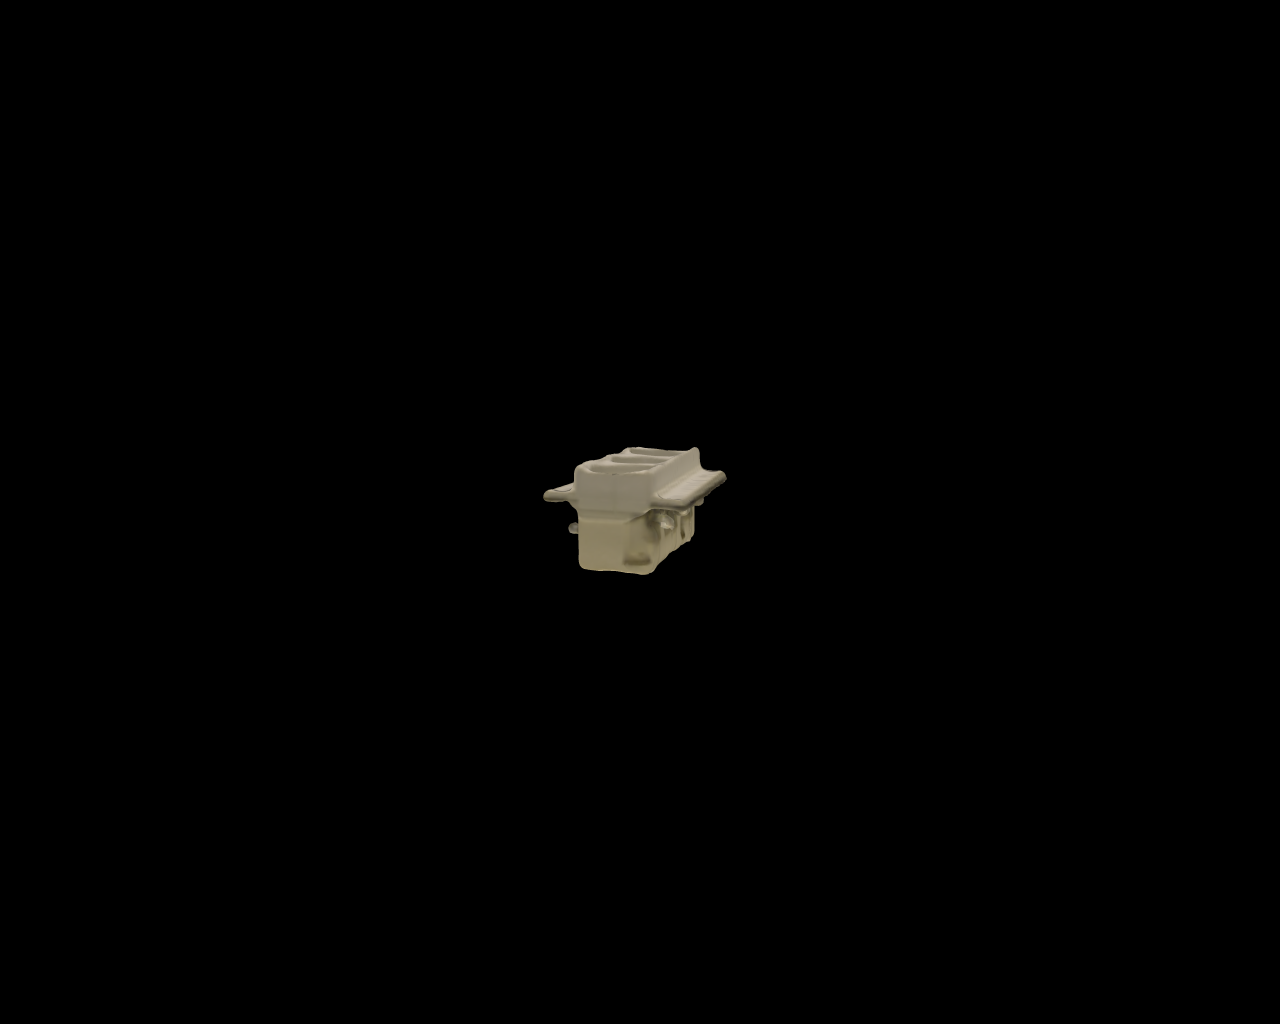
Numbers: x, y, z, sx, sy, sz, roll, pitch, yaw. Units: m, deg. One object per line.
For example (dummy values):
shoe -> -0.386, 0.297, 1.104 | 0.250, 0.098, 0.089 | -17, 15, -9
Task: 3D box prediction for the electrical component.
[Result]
electrical component -> 0.001, -0.003, 0.650 | 0.079, 0.063, 0.121 | 3, 10, 15
